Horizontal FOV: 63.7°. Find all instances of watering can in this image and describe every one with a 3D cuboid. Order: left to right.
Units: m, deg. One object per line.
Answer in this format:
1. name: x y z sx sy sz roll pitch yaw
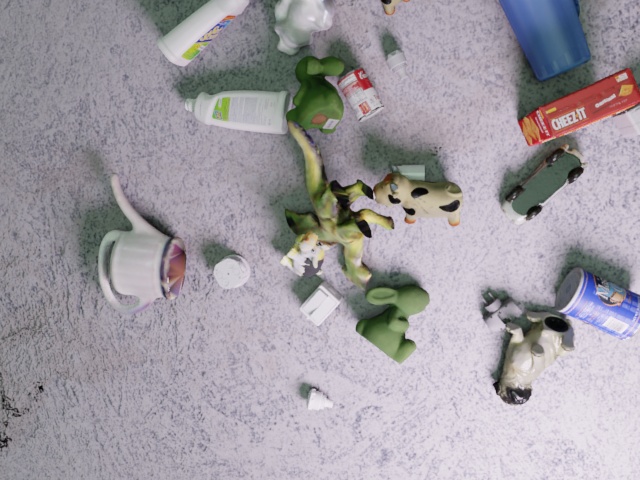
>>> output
1. watering can: -0.436 0.017 1.258 0.224 0.104 0.346 6 96 9

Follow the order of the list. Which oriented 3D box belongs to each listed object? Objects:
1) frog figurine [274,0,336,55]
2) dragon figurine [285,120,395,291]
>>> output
1. frog figurine: -0.037 -0.501 1.167 0.137 0.126 0.155 11 133 1
2. dragon figurine: 0.003 -0.057 1.133 0.240 0.124 0.407 -27 105 45
